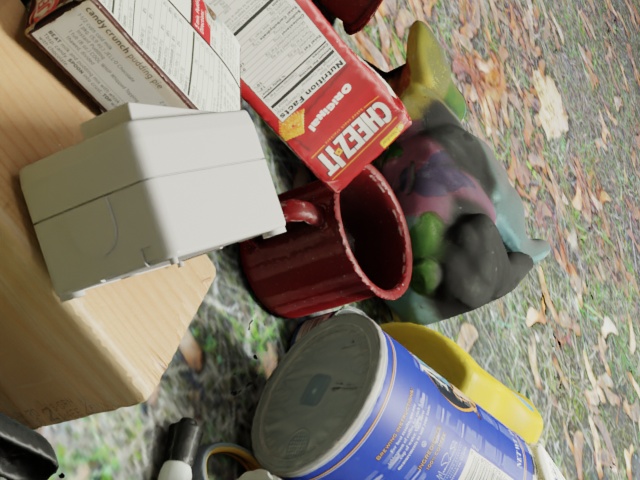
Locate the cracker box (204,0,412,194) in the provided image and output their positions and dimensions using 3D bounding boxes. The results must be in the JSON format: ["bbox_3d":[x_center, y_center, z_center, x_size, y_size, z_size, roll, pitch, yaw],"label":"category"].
[{"bbox_3d":[-0.054,-0.146,0.618,0.213,0.072,0.164,44,6,-38],"label":"cracker box"}]

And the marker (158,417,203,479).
[{"bbox_3d":[-0.079,0.143,0.537,0.020,0.020,0.121,48,37,-36],"label":"marker"}]

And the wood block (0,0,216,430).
[{"bbox_3d":[-0.145,-0.026,0.448,0.206,0.090,0.090,57,34,-25],"label":"wood block"}]

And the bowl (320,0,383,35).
[{"bbox_3d":[0.028,-0.249,0.847,0.055,0.162,0.162,17,52,-15],"label":"bowl"}]

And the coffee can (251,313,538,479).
[{"bbox_3d":[0.044,0.122,0.628,0.140,0.103,0.102,38,42,-26],"label":"coffee can"}]

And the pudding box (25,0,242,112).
[{"bbox_3d":[-0.079,-0.090,0.481,0.113,0.039,0.090,46,28,-40],"label":"pudding box"}]

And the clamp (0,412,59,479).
[{"bbox_3d":[-0.169,0.066,0.392,0.171,0.039,0.120,51,14,-21],"label":"clamp"}]

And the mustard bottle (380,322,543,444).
[{"bbox_3d":[0.116,0.125,0.809,0.191,0.096,0.058,37,79,-47],"label":"mustard bottle"}]

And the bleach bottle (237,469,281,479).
[{"bbox_3d":[0.028,0.202,0.602,0.250,0.103,0.068,49,64,-34],"label":"bleach bottle"}]

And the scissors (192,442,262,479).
[{"bbox_3d":[-0.015,0.183,0.628,0.201,0.016,0.096,43,41,-41],"label":"scissors"}]

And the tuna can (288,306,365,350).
[{"bbox_3d":[0.015,0.090,0.713,0.086,0.034,0.086,36,45,-46],"label":"tuna can"}]

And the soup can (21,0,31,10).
[{"bbox_3d":[-0.121,-0.105,0.556,0.102,0.069,0.068,44,39,-40],"label":"soup can"}]

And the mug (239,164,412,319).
[{"bbox_3d":[-0.004,0.001,0.680,0.117,0.082,0.093,21,57,-54],"label":"mug"}]
